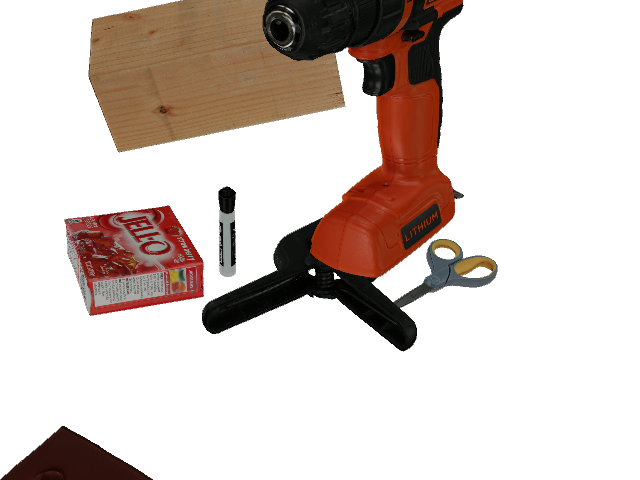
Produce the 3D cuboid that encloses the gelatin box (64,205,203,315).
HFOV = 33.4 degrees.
[{"bbox_3d":[-0.121,0.010,0.689,0.073,0.030,0.089,-8,29,-19],"label":"gelatin box"}]

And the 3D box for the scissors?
[{"bbox_3d":[0.125,0.038,1.260,0.201,0.016,0.096,-11,40,-36],"label":"scissors"}]

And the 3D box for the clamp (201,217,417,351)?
[{"bbox_3d":[0.012,0.031,0.885,0.165,0.036,0.209,8,25,13],"label":"clamp"}]

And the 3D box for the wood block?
[{"bbox_3d":[-0.090,-0.157,0.942,0.206,0.090,0.091,-11,-45,3],"label":"wood block"}]

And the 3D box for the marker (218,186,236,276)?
[{"bbox_3d":[-0.103,-0.010,1.176,0.020,0.121,0.020,2,41,-2],"label":"marker"}]

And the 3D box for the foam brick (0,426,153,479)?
[{"bbox_3d":[-0.095,0.127,0.450,0.078,0.051,0.052,22,45,29],"label":"foam brick"}]

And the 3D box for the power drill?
[{"bbox_3d":[0.032,-0.077,0.599,0.057,0.188,0.184,22,36,30],"label":"power drill"}]
